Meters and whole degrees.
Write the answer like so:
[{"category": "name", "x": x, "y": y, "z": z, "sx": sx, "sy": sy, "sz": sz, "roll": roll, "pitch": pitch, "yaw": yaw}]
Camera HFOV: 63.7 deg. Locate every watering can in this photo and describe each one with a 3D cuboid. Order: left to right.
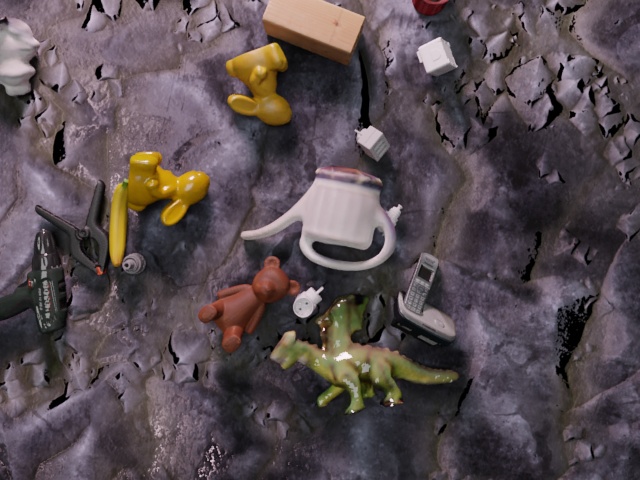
[{"category": "watering can", "x": 0.003, "y": -0.057, "z": 1.142, "sx": 0.348, "sy": 0.104, "sz": 0.225, "roll": 12, "pitch": 89, "yaw": 10}]

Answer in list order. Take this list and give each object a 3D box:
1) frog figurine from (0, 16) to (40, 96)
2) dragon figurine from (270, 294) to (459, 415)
[{"category": "frog figurine", "x": -0.697, "y": -0.415, "z": 1.164, "sx": 0.138, "sy": 0.125, "sz": 0.156, "roll": -30, "pitch": 126, "yaw": -8}, {"category": "dragon figurine", "x": 0.094, "y": 0.239, "z": 1.141, "sx": 0.411, "sy": 0.121, "sz": 0.244, "roll": -10, "pitch": 83, "yaw": -14}]
